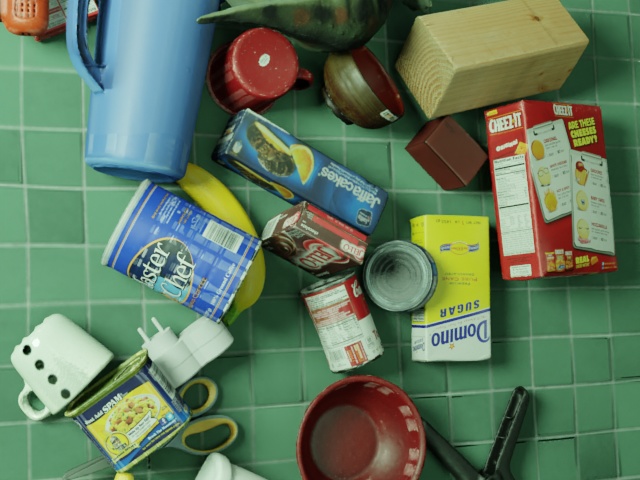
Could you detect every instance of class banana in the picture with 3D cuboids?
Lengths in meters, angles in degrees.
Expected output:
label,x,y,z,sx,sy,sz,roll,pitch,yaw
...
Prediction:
label,x,y,z,sx,sy,sz,roll,pitch,yaw
banana,-0.106,-0.006,1.199,0.069,0.037,0.198,-21,93,-23

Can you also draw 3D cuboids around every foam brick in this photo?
label,x,y,z,sx,sy,sz,roll,pitch,yaw
foam brick,0.156,-0.107,1.308,0.078,0.051,0.053,45,69,-13

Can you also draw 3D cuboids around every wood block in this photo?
label,x,y,z,sx,sy,sz,roll,pitch,yaw
wood block,0.209,-0.226,1.297,0.205,0.090,0.091,-15,61,-27

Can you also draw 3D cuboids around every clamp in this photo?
label,x,y,z,sx,sy,sz,roll,pitch,yaw
clamp,0.208,0.287,1.301,0.164,0.036,0.210,-18,94,-23

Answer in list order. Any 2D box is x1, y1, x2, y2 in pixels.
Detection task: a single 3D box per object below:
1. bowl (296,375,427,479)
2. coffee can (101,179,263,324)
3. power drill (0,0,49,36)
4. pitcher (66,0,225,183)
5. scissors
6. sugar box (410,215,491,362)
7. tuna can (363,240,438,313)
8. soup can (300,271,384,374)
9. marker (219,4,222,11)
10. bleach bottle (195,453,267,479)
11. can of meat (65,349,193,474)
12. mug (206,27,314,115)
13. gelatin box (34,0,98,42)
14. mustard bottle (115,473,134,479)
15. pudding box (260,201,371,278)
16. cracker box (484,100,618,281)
label,x,y,z,sx,sy,sz,roll,pitch,yaw
bowl,0.039,0.236,1.227,0.161,0.055,0.162,2,84,-22
coffee can,-0.145,0.013,1.131,0.140,0.103,0.102,28,75,-5
power drill,-0.367,-0.303,1.086,0.187,0.057,0.184,0,90,-10
pitcher,-0.189,-0.190,1.134,0.149,0.145,0.243,8,85,-1
scissors,-0.181,0.199,1.149,0.201,0.016,0.096,0,79,-30
sugar box,0.159,0.059,1.297,0.093,0.048,0.176,1,84,-22
tuna can,0.094,0.043,1.255,0.086,0.033,0.086,-1,86,16
soup can,0.026,0.095,1.228,0.068,0.069,0.102,-23,94,-23
marker,-0.119,-0.282,1.230,0.020,0.020,0.121,21,77,-19
bleach bottle,-0.027,0.327,1.184,0.250,0.068,0.102,26,93,-20
can of meat,-0.193,0.175,1.089,0.102,0.057,0.084,-36,101,2
mug,-0.063,-0.189,1.210,0.117,0.082,0.093,10,81,-21
gelatin box,-0.291,-0.268,1.153,0.073,0.030,0.089,-28,95,-23
mustard bottle,-0.217,0.340,1.111,0.096,0.058,0.191,9,82,-12
pudding box,-0.008,0.001,1.198,0.090,0.114,0.039,30,71,-17
cracker box,0.288,-0.060,1.328,0.163,0.072,0.214,-3,85,-42
